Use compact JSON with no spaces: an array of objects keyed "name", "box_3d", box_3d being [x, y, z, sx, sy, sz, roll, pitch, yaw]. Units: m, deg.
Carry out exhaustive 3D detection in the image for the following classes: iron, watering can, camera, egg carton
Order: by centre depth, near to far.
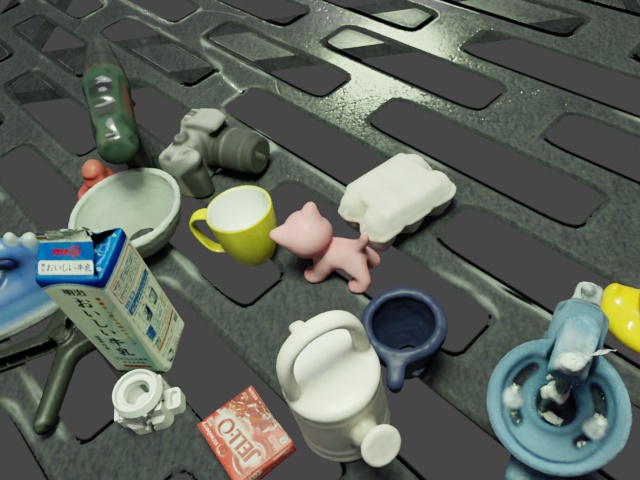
[{"name":"watering can","box_3d":[0.018,0.141,0.562,0.172,0.194,0.101,25,60,30]},{"name":"iron","box_3d":[-0.446,0.049,0.778,0.258,0.142,0.118,-24,49,-8]},{"name":"egg carton","box_3d":[0.105,-0.055,0.790,0.150,0.069,0.107,-34,51,-16]},{"name":"camera","box_3d":[-0.160,-0.142,0.902,0.136,0.101,0.143,17,56,25]}]

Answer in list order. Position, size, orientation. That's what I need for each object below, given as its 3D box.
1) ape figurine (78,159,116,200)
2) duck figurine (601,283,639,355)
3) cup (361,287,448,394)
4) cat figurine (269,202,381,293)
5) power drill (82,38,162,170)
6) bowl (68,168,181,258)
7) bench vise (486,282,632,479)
[{"name":"ape figurine","box_3d":[-0.346,-0.087,0.904,0.077,0.092,0.076,3,51,15]},{"name":"duck figurine","box_3d":[0.357,0.073,0.615,0.078,0.086,0.104,-39,53,-20]},{"name":"cup","box_3d":[0.092,0.124,0.625,0.091,0.095,0.118,3,51,15]},{"name":"cat figurine","box_3d":[0.007,0.003,0.732,0.127,0.118,0.067,8,53,19]},{"name":"power drill","box_3d":[-0.301,-0.172,0.888,0.075,0.209,0.229,-20,49,-4]},{"name":"bowl","box_3d":[-0.275,-0.025,0.847,0.167,0.075,0.167,-6,49,8]},{"name":"bench vise","box_3d":[0.217,0.109,0.527,0.121,0.220,0.207,1,51,14]}]
